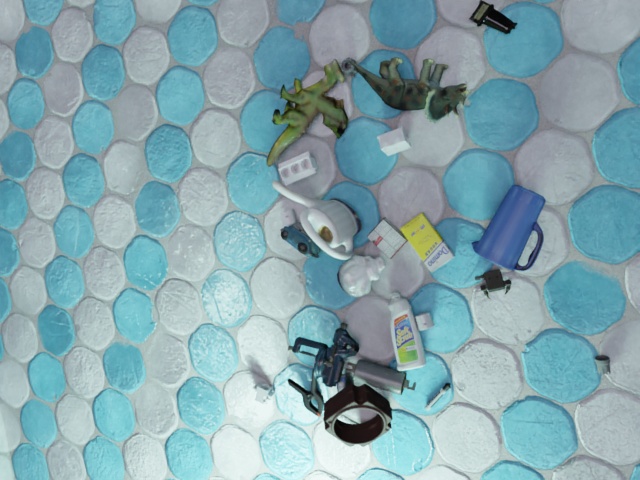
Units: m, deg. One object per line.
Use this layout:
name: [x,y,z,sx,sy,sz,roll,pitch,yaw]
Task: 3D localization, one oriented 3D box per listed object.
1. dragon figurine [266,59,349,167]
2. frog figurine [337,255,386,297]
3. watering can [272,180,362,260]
dragon figurine: [-0.025,-0.420,1.767,0.243,0.123,0.407,18,100,10]
frog figurine: [0.143,0.115,1.727,0.158,0.122,0.139,-21,68,32]
watering can: [0.005,-0.086,1.710,0.350,0.227,0.102,51,127,10]
